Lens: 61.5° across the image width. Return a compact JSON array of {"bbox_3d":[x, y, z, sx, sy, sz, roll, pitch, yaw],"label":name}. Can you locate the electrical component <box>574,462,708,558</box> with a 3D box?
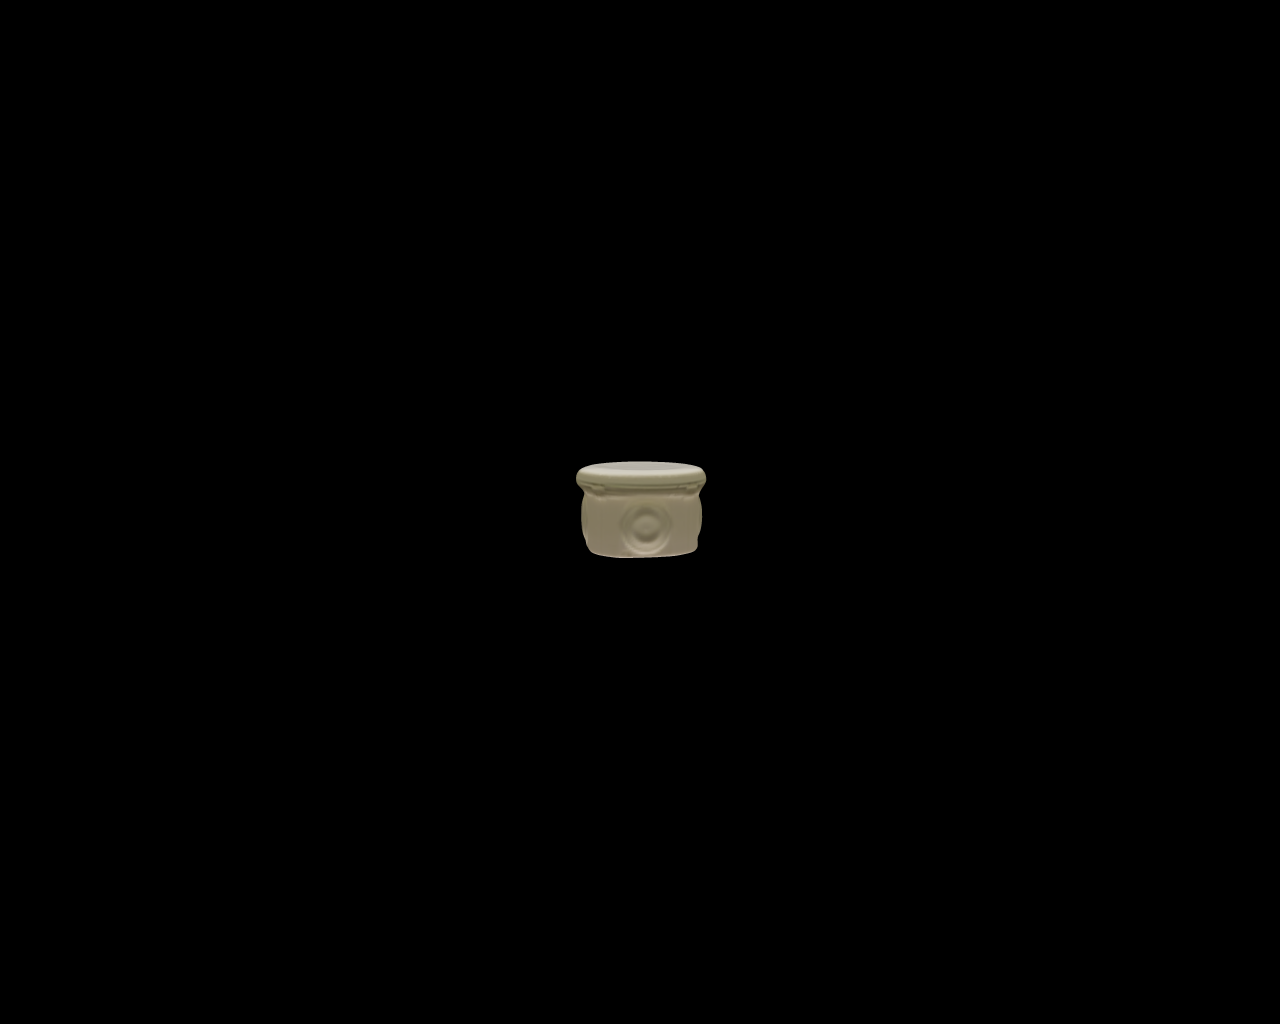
[{"bbox_3d":[0.001,-0.003,0.650,0.080,0.051,0.080,0,8,0],"label":"electrical component"}]
